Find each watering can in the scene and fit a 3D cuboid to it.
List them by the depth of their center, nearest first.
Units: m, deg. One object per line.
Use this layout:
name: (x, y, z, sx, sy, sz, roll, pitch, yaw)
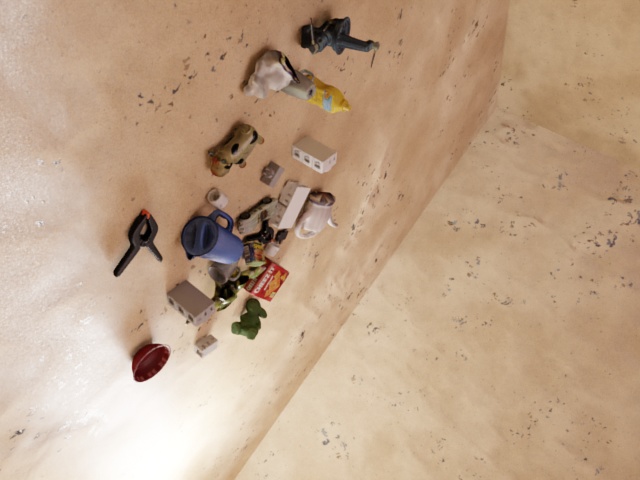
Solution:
watering can: (0.007, -0.117, 2.319, 0.105, 0.220, 0.350, 32, 26, 25)

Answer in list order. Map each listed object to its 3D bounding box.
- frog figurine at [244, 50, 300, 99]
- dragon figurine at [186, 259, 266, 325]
frog figurine: (-0.160, -0.493, 1.556, 0.158, 0.123, 0.137, -24, -9, 15)
dragon figurine: (-0.365, 0.218, 2.017, 0.123, 0.416, 0.237, 38, -29, 16)
